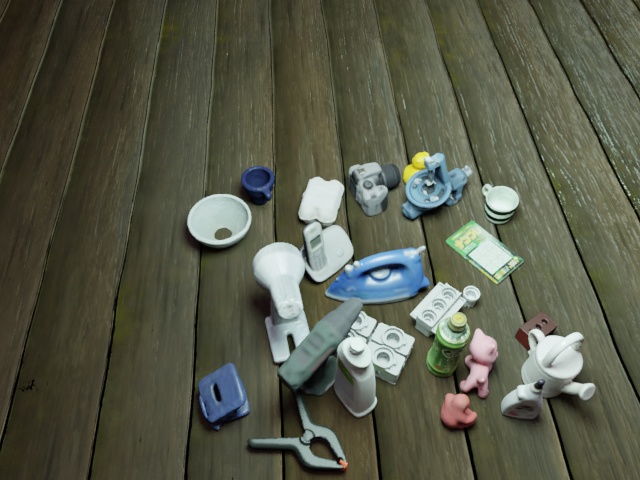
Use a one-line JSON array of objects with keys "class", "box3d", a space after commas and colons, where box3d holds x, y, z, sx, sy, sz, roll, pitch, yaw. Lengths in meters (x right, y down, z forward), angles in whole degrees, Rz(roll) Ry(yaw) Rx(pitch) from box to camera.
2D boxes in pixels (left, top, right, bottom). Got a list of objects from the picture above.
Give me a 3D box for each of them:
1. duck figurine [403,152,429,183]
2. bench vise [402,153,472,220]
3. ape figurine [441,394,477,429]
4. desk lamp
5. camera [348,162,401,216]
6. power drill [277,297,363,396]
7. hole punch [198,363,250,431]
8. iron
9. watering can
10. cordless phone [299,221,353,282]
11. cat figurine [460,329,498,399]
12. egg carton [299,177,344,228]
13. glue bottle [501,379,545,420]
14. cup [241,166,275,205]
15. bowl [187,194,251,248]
[{"class": "duck figurine", "box3d": [0.282, -0.208, 1.640, 0.077, 0.086, 0.105, 27, 58, 18]}, {"class": "bench vise", "box3d": [0.313, -0.170, 1.529, 0.121, 0.220, 0.208, 36, 62, 23]}, {"class": "ape figurine", "box3d": [0.296, 0.360, 1.224, 0.076, 0.092, 0.077, -22, 57, -15]}, {"class": "desk lamp", "box3d": [-0.078, 0.141, 1.306, 0.118, 0.214, 0.203, -12, 55, -8]}, {"class": "camera", "box3d": [0.161, -0.161, 1.595, 0.137, 0.101, 0.143, -18, 56, -13]}, {"class": "power drill", "box3d": [0.006, 0.245, 1.234, 0.075, 0.208, 0.230, 36, 62, 23]}, {"class": "hole punch", "box3d": [-0.211, 0.338, 1.238, 0.101, 0.091, 0.108, -19, 56, -13]}, {"class": "iron", "box3d": [0.139, 0.077, 1.398, 0.258, 0.141, 0.118, -11, 55, -8]}, {"class": "watering can", "box3d": [0.516, 0.263, 1.232, 0.172, 0.194, 0.101, 36, 62, 23]}, {"class": "cordless phone", "box3d": [0.013, 0.005, 1.422, 0.094, 0.185, 0.148, 38, 62, 24]}, {"class": "cat figurine", "box3d": [0.360, 0.270, 1.274, 0.067, 0.118, 0.128, 12, 55, 9]}, {"class": "egg carton", "box3d": [0.004, -0.106, 1.574, 0.107, 0.069, 0.150, 10, 55, 7]}, {"class": "glue bottle", "box3d": [0.436, 0.328, 1.198, 0.078, 0.173, 0.037, 4, 54, 3]}, {"class": "cup", "box3d": [-0.161, -0.134, 1.578, 0.092, 0.095, 0.117, -26, 58, -18]}, {"class": "bowl", "box3d": [-0.263, -0.037, 1.520, 0.167, 0.075, 0.167, 0, 54, 0]}]
